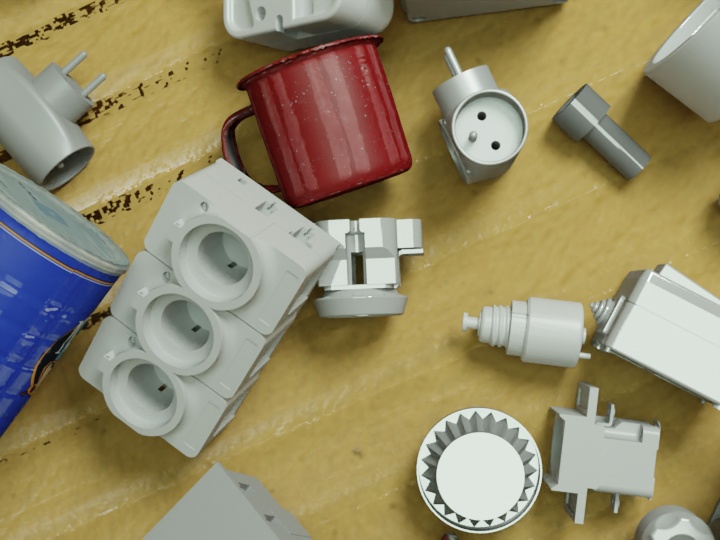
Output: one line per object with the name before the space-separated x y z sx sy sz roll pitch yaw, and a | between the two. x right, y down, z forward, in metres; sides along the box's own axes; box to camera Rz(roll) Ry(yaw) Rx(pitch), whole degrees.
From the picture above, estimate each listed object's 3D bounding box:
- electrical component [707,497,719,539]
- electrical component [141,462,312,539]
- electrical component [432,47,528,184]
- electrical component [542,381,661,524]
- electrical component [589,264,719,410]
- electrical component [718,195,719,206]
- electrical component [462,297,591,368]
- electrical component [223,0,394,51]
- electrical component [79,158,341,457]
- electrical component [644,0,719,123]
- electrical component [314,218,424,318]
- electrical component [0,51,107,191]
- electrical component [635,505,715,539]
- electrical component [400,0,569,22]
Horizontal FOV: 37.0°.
electrical component | 0.265 0.169 0.633 0.105 0.060 0.186 25 91 4
electrical component | -0.053 0.219 0.627 0.105 0.060 0.186 -46 64 2
electrical component | 0.068 -0.096 0.644 0.044 0.077 0.079 -25 87 3
electrical component | 0.147 0.111 0.652 0.064 0.042 0.081 6 90 1
electrical component | 0.185 0.034 0.640 0.096 0.062 0.061 28 91 4
electrical component | 0.248 -0.054 0.646 0.066 0.048 0.055 33 84 4
electrical component | 0.102 0.036 0.657 0.078 0.040 0.040 7 90 5
electrical component | -0.029 -0.166 0.647 0.095 0.059 0.053 -1 89 39
electrical component | -0.092 0.025 0.632 0.089 0.062 0.150 35 116 6
electrical component | 0.225 -0.133 0.620 0.060 0.108 0.108 43 92 -2
electrical component | 0.000 0.000 0.658 0.078 0.058 0.057 -2 86 4
electrical component | -0.196 -0.104 0.680 0.079 0.044 0.077 -42 86 3
electrical component | 0.185 0.161 0.638 0.043 0.062 0.043 0 89 4
electrical component | 0.074 -0.193 0.630 0.109 0.109 0.056 -6 86 4
